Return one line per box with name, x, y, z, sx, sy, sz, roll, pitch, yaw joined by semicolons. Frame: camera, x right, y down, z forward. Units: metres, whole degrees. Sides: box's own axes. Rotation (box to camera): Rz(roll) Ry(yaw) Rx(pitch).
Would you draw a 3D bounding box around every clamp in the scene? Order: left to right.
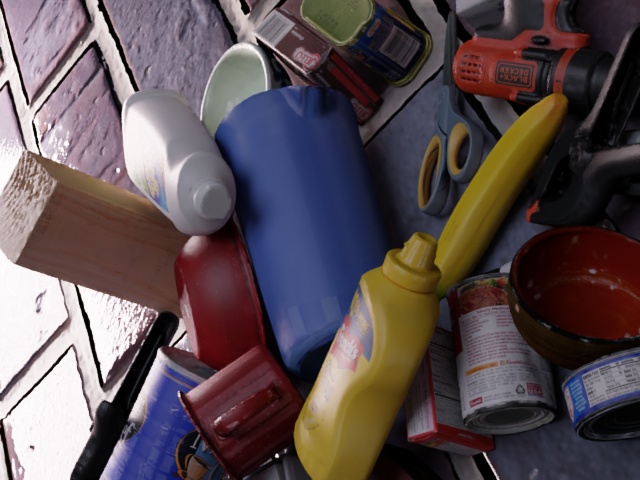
clamp;-0.201;0.175;1.059;0.210;0.036;0.164;-62;0;38
clamp;0.199;-0.070;0.756;0.172;0.039;0.120;132;153;-57

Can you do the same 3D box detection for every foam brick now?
foam brick;0.064;0.197;0.810;0.078;0.052;0.051;37;100;45

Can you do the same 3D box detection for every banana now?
banana;0.134;-0.028;0.832;0.198;0.037;0.069;-62;13;13

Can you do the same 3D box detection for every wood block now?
wood block;-0.209;-0.001;1.054;0.091;0.205;0.090;36;99;47

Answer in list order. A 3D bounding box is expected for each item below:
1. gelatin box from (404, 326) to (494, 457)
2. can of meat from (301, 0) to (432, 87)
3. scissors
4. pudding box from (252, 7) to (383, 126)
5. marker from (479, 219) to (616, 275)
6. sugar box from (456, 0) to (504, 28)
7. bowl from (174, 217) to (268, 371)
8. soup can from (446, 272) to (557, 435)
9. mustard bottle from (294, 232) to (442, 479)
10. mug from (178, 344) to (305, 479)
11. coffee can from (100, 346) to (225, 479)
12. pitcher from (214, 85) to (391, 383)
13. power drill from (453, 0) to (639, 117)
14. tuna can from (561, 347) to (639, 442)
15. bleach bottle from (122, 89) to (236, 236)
gelatin box;0.093;0.112;0.801;0.030;0.073;0.089;-26;56;35
can of meat;0.040;-0.195;0.981;0.057;0.083;0.102;-55;44;11
scissors;0.118;-0.119;0.904;0.096;0.016;0.201;-19;57;65
pudding box;-0.002;-0.164;1.003;0.039;0.090;0.114;-47;44;4
marker;0.167;0.016;0.810;0.121;0.020;0.020;-28;55;35
sugar box;0.162;-0.278;0.924;0.094;0.048;0.176;-18;59;39
bowl;-0.094;0.057;0.957;0.162;0.055;0.162;167;90;-77
soup can;0.132;0.084;0.780;0.069;0.068;0.102;-25;57;36
mustard bottle;0.040;0.080;0.765;0.096;0.058;0.192;-103;33;-63
mug;-0.057;0.136;0.856;0.081;0.117;0.093;-35;80;-5
coffee can;-0.127;0.181;0.970;0.103;0.102;0.140;26;92;47
pitcher;-0.006;0.001;0.923;0.145;0.149;0.243;-26;58;17
power drill;0.189;-0.190;0.808;0.185;0.057;0.188;15;106;38
tuna can;0.202;0.101;0.689;0.086;0.086;0.034;-30;55;33
bleach bottle;-0.123;-0.069;0.953;0.251;0.068;0.102;-142;49;-65
